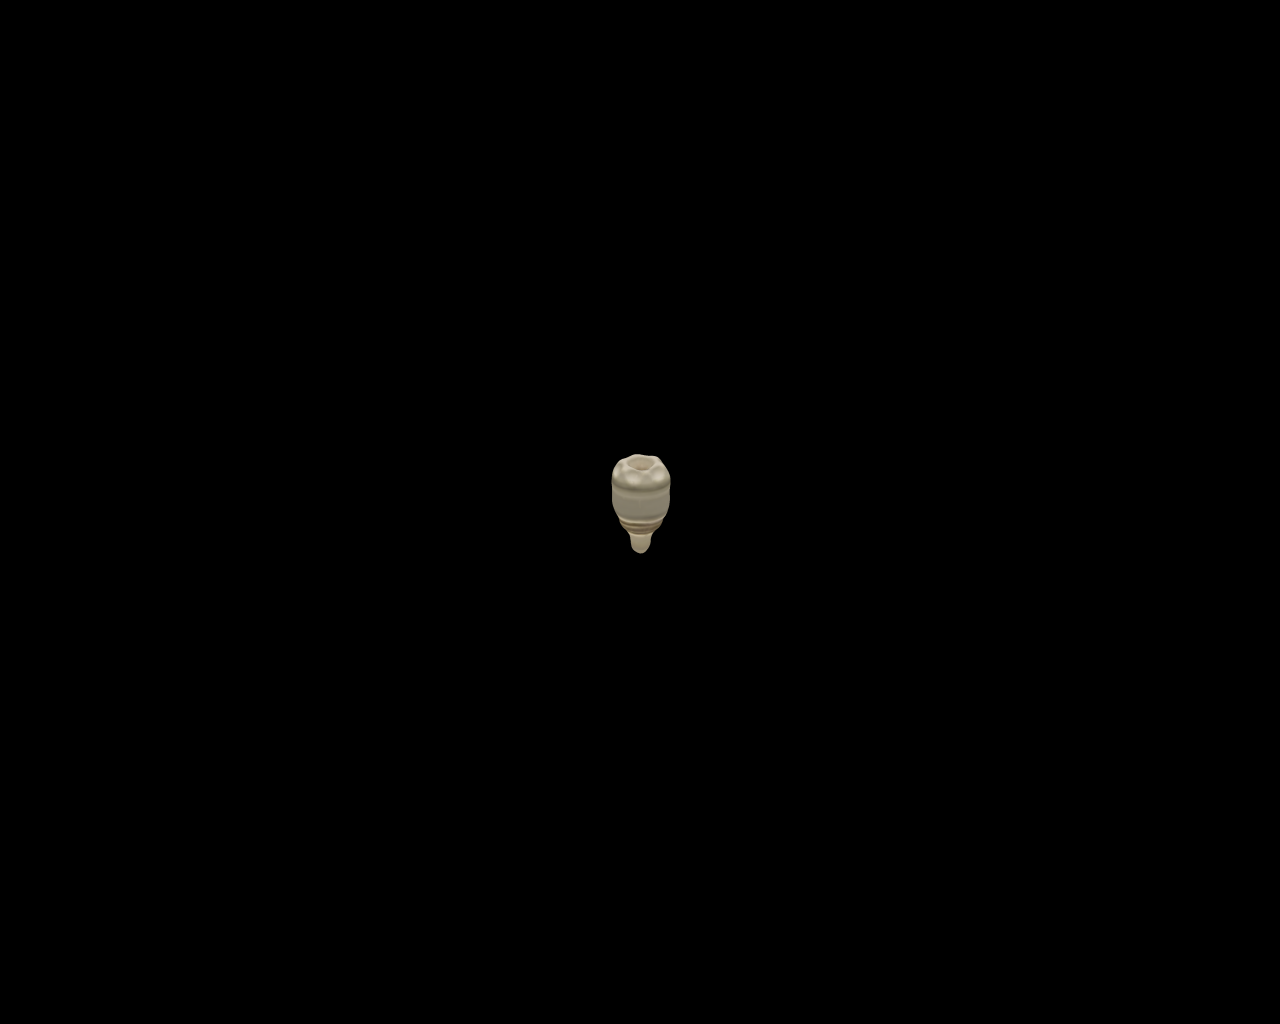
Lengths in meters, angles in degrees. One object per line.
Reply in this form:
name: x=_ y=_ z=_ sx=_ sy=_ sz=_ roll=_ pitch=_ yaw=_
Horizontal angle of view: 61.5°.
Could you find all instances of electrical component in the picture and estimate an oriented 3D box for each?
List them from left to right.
electrical component: x=0.001 y=-0.003 z=0.650 sx=0.035 sy=0.061 sz=0.035 roll=0 pitch=25 yaw=0
